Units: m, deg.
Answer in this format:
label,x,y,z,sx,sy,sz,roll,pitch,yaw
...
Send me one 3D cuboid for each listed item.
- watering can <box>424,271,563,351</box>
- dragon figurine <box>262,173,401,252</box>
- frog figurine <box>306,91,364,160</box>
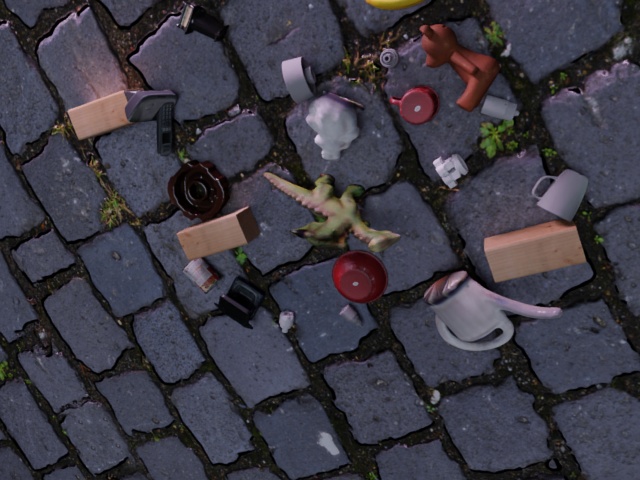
label,x,y,z,sx,sy,sz,roll,pitch,yaw
watering can,0.399,0.166,1.276,0.224,0.106,0.341,47,140,-1
dragon figurine,0.004,-0.065,1.290,0.411,0.247,0.120,17,118,10
frog figurine,0.029,-0.278,1.279,0.137,0.124,0.158,19,102,-9
